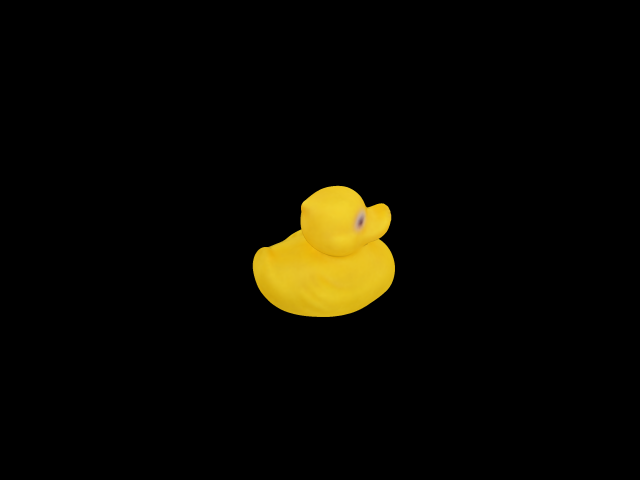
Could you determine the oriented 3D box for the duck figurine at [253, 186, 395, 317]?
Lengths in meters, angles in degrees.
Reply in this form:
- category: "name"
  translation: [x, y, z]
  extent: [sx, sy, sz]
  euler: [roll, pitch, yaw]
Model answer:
- category: "duck figurine"
  translation: [0.004, 0.001, 0.400]
  extent: [0.104, 0.086, 0.077]
  euler: [-9, 46, -8]
